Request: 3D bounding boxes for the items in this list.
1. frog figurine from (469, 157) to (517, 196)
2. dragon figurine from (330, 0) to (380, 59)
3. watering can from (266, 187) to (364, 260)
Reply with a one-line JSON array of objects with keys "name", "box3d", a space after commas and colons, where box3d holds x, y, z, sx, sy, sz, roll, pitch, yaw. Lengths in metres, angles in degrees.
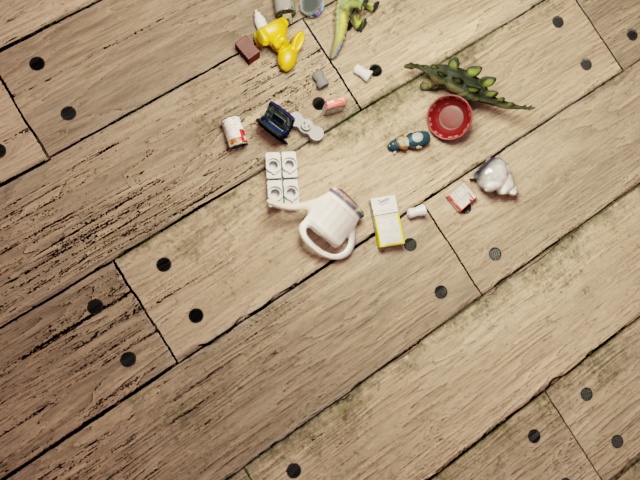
[{"name": "frog figurine", "box3d": [0.641, -0.216, 1.848, 0.160, 0.120, 0.139, 42, 61, 10]}, {"name": "dragon figurine", "box3d": [0.073, -0.880, 1.872, 0.244, 0.121, 0.411, 35, 87, 15]}, {"name": "watering can", "box3d": [0.005, -0.087, 1.733, 0.344, 0.104, 0.226, 42, 81, -19]}]
